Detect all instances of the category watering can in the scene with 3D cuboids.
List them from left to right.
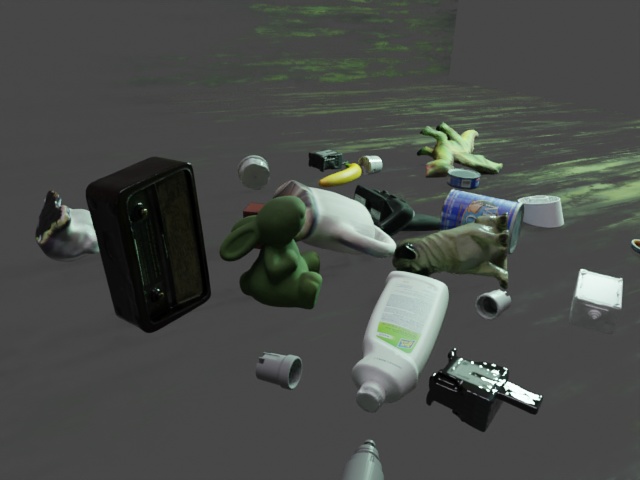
[{"bbox_3d":[0.003,-0.051,1.003,0.223,0.103,0.352,15,14,-32],"label":"watering can"}]

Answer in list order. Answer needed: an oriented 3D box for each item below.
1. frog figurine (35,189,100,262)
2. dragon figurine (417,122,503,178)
[{"bbox_3d":[-0.425,-0.010,0.944,0.138,0.124,0.157,12,-12,42],"label":"frog figurine"},{"bbox_3d":[0.446,-0.260,1.581,0.414,0.119,0.246,-19,48,-35],"label":"dragon figurine"}]
